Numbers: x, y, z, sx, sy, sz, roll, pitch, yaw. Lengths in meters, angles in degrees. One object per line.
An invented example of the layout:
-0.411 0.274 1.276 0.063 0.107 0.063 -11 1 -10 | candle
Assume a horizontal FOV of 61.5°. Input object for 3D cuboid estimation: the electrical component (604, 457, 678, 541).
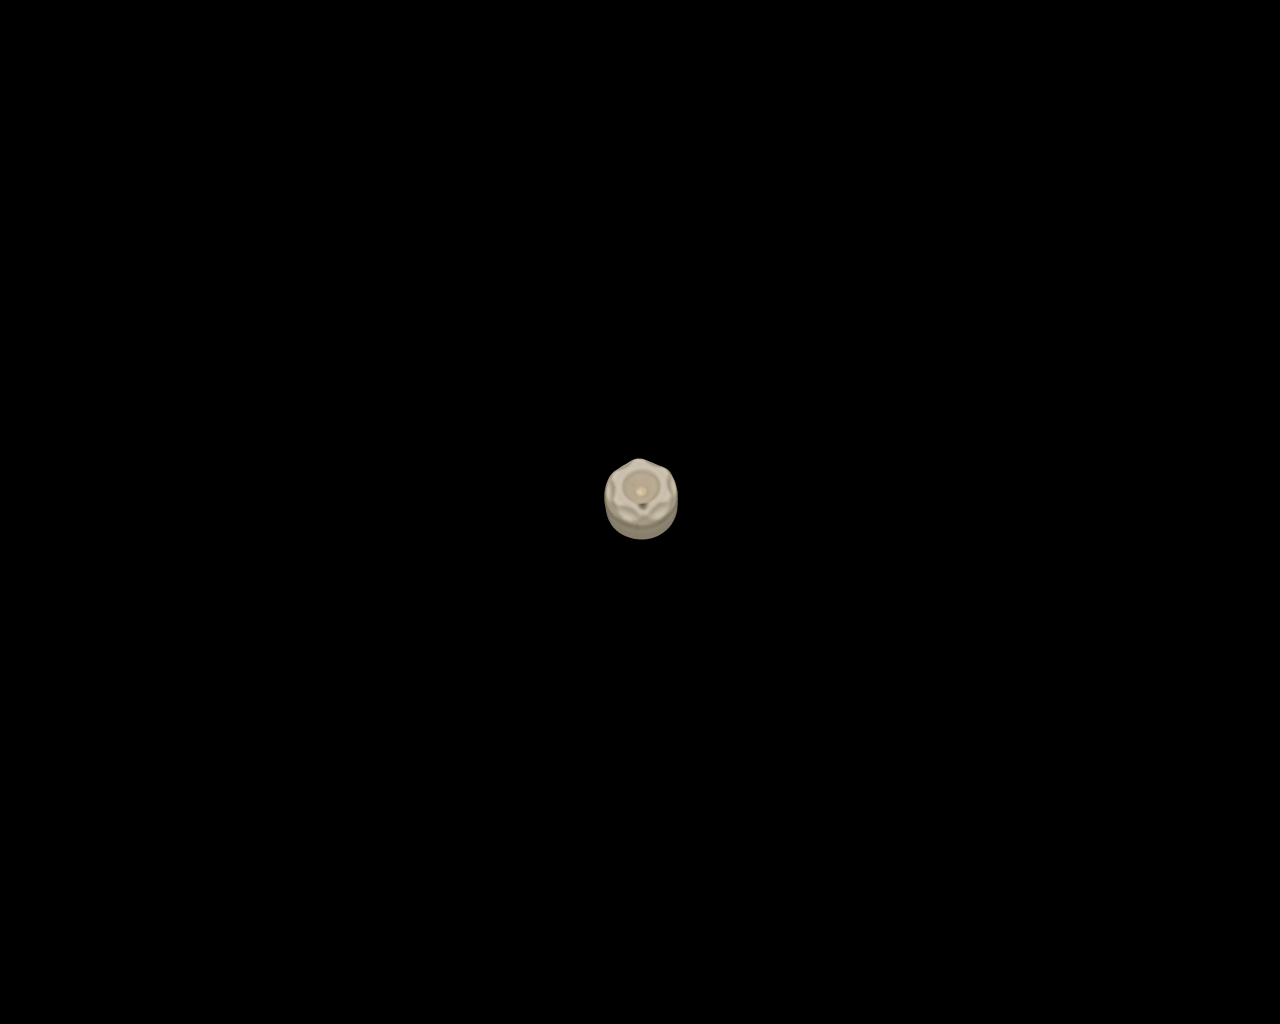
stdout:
0.001 -0.003 0.650 0.043 0.043 0.062 0 -25 0 | electrical component
